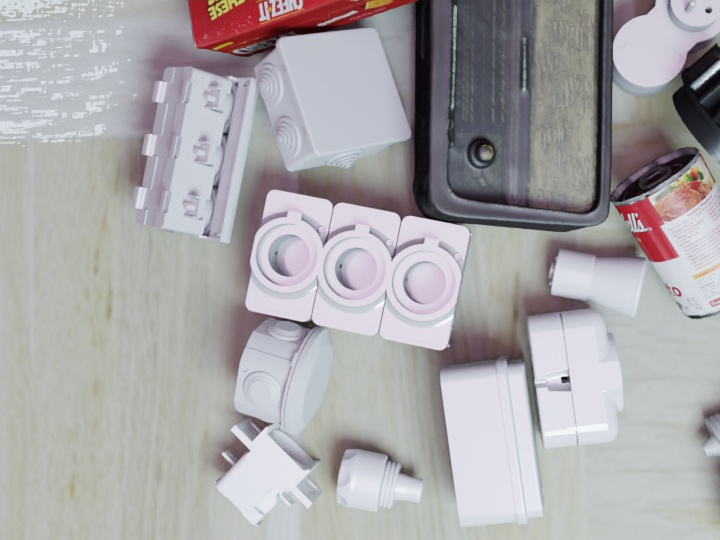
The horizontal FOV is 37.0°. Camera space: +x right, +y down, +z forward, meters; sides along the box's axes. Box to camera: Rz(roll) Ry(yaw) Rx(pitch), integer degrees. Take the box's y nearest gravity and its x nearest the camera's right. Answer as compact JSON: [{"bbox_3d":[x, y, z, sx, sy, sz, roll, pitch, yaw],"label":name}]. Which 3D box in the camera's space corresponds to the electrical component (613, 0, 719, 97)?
[{"bbox_3d":[0.236,-0.186,0.761,0.138,0.074,0.052,-45,83,4],"label":"electrical component"}]

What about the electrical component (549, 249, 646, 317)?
[{"bbox_3d":[0.171,0.007,0.781,0.065,0.044,0.044,11,90,13],"label":"electrical component"}]

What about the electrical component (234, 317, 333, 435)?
[{"bbox_3d":[-0.054,0.076,0.789,0.051,0.080,0.080,16,90,13],"label":"electrical component"}]

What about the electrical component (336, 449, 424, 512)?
[{"bbox_3d":[0.015,0.157,0.795,0.062,0.043,0.043,10,89,6],"label":"electrical component"}]

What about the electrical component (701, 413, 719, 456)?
[{"bbox_3d":[0.282,0.112,0.761,0.081,0.043,0.043,-23,85,6],"label":"electrical component"}]

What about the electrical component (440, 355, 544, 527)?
[{"bbox_3d":[0.096,0.120,0.768,0.057,0.078,0.113,-8,87,10],"label":"electrical component"}]

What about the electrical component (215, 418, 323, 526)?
[{"bbox_3d":[-0.070,0.153,0.807,0.081,0.042,0.063,44,97,7],"label":"electrical component"}]

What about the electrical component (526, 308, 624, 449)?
[{"bbox_3d":[0.155,0.077,0.773,0.059,0.054,0.095,-7,87,7],"label":"electrical component"}]

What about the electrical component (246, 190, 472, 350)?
[{"bbox_3d":[0.000,0.000,0.792,0.150,0.062,0.089,11,90,8],"label":"electrical component"}]

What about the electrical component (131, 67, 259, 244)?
[{"bbox_3d":[-0.124,-0.086,0.804,0.079,0.063,0.121,10,89,48],"label":"electrical component"}]

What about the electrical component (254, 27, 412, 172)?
[{"bbox_3d":[-0.021,-0.123,0.786,0.100,0.048,0.099,-15,85,-35],"label":"electrical component"}]
